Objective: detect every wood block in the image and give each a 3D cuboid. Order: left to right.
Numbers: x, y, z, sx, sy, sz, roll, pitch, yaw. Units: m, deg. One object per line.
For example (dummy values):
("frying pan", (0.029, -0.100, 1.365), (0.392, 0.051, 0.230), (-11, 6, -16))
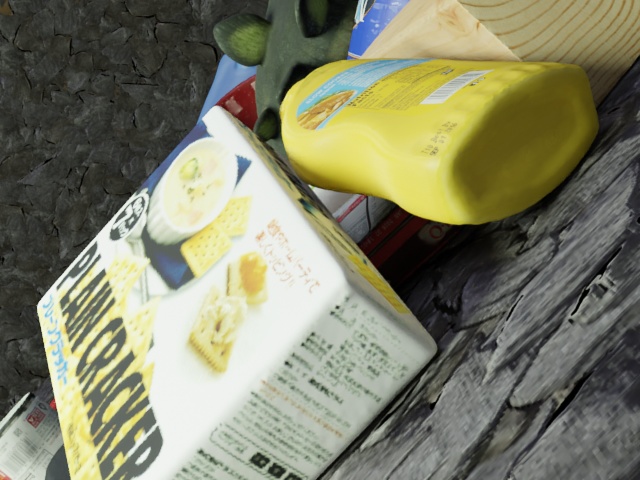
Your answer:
("wood block", (0.102, -0.118, 0.615), (0.090, 0.091, 0.206), (-49, 8, -8))

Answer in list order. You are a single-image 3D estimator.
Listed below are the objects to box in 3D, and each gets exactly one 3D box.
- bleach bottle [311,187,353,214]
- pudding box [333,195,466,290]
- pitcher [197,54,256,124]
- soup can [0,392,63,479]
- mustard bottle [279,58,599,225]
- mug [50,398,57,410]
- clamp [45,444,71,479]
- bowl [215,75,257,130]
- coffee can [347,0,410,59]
("bleach bottle", (-0.005, 0.001, 0.716), (0.103, 0.068, 0.250), (-36, 12, 43))
("pudding box", (0.045, -0.014, 0.606), (0.090, 0.039, 0.113), (-43, 12, 16))
("pitcher", (-0.079, -0.073, 1.138), (0.145, 0.149, 0.242), (-42, 24, 56))
("soup can", (-0.183, 0.163, 0.738), (0.068, 0.102, 0.068), (-47, 9, 9))
("mustard bottle", (0.036, -0.057, 0.530), (0.096, 0.058, 0.192), (-35, 27, -23))
("mug", (-0.146, 0.117, 0.824), (0.117, 0.081, 0.093), (-53, 10, -31))
("clamp", (-0.129, 0.122, 0.686), (0.165, 0.036, 0.209), (-7, 33, 20))
("bowl", (-0.034, -0.114, 1.028), (0.162, 0.055, 0.162), (-21, 32, 14))
("coffee can", (0.081, -0.182, 0.772), (0.103, 0.103, 0.140), (-85, 6, -76))
